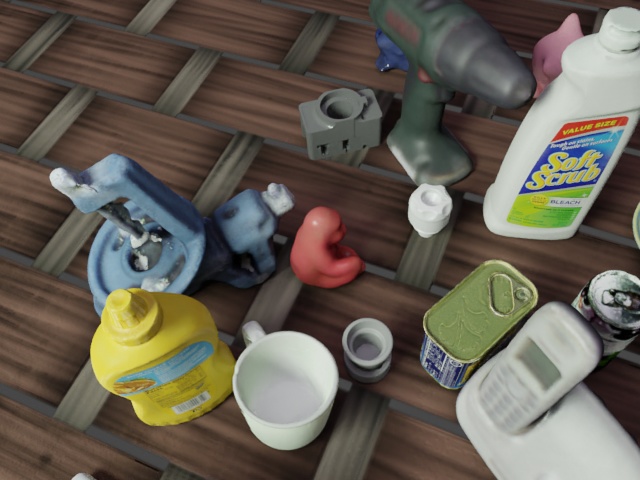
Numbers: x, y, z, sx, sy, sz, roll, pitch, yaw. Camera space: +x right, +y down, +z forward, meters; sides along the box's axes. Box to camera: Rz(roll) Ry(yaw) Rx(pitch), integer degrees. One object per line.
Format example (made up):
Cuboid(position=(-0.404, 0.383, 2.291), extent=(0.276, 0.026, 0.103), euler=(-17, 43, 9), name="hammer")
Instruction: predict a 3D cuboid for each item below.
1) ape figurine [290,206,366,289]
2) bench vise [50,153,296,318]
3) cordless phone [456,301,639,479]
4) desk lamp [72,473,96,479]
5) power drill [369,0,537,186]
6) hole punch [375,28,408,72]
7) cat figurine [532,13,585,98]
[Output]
Cuboid(position=(0.005, 0.002, 0.567), extent=(0.076, 0.092, 0.077), euler=(-13, 58, -4), name="ape figurine")
Cuboid(position=(-0.132, -0.021, 0.516), extent=(0.208, 0.220, 0.121), euler=(-41, 64, -19), name="bench vise")
Cuboid(position=(0.180, 0.133, 0.418), extent=(0.094, 0.185, 0.147), euler=(-32, 61, -15), name="cordless phone")
Cuboid(position=(-0.159, 0.234, 0.362), extent=(0.202, 0.214, 0.118), euler=(28, 64, 20), name="desk lamp")
Cuboid(position=(0.124, -0.152, 0.586), extent=(0.076, 0.208, 0.229), euler=(-24, 59, -11), name="power drill")
Cuboid(position=(0.125, -0.274, 0.731), extent=(0.101, 0.091, 0.109), euler=(17, 61, 14), name="hole punch")
Cuboid(position=(0.293, -0.208, 0.662), extent=(0.128, 0.118, 0.067), euler=(-22, 59, -9), name="cat figurine")
